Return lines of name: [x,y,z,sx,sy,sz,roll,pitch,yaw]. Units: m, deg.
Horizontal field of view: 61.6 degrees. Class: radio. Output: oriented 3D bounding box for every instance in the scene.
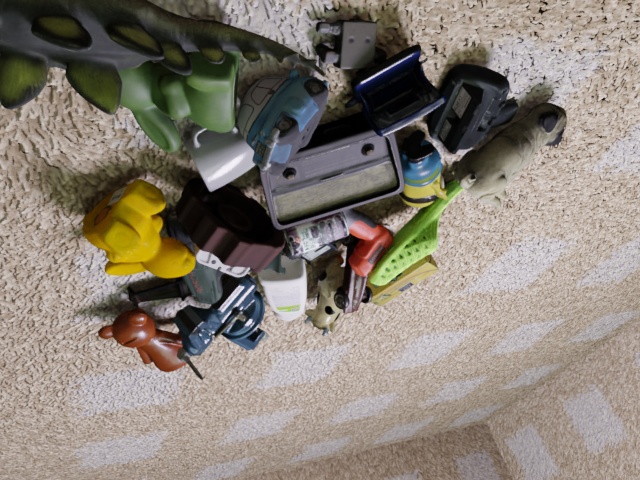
radio: [0.014,-0.115,0.871,0.230,0.073,0.130,-18,127,-5]

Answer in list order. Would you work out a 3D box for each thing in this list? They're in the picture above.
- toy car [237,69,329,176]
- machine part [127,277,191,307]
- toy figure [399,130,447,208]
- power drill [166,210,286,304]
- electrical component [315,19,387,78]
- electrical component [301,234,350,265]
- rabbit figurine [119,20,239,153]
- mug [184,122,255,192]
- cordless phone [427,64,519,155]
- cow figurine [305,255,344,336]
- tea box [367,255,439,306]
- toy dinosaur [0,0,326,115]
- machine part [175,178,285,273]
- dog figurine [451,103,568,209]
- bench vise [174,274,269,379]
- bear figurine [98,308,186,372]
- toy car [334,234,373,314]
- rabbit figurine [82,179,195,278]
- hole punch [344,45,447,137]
toy car: [-0.061,-0.170,0.745,0.103,0.162,0.109,31,142,4]
machine part: [-0.308,0.100,1.068,0.139,0.039,0.084,-11,151,-17]
toy figure: [0.177,-0.124,0.973,0.089,0.082,0.180,-8,158,15]
power drill: [-0.166,0.022,0.992,0.207,0.086,0.231,-14,137,-18]
electrical component: [0.041,-0.261,0.735,0.102,0.045,0.078,-12,118,-18]
electrical component: [-0.002,-0.003,1.076,0.119,0.048,0.074,-36,144,21]
rabbit figurine: [-0.189,-0.195,0.668,0.170,0.121,0.159,6,149,-7]
mug: [-0.138,-0.139,0.787,0.107,0.081,0.109,-28,142,-10]
cordless phone: [0.283,-0.226,0.902,0.184,0.089,0.146,-17,148,-26]
cow figurine: [0.027,0.136,1.224,0.127,0.086,0.194,-45,159,-28]
tea box: [0.172,0.066,1.228,0.169,0.098,0.068,-37,144,20]
toy dinosaur: [-0.229,-0.211,0.516,0.471,0.199,0.105,-5,147,-20]
machine part: [-0.142,-0.025,0.850,0.179,0.179,0.056,19,119,-45]
dog figurine: [0.341,-0.165,0.958,0.190,0.121,0.172,-52,170,33]
bench vise: [-0.189,0.187,1.144,0.223,0.129,0.240,-59,145,-13]
bear figurine: [-0.358,0.192,1.131,0.120,0.132,0.195,-30,128,12]
toy car: [0.080,0.059,1.120,0.089,0.053,0.202,-6,106,-45]
rabbit figurine: [-0.284,0.011,0.853,0.162,0.122,0.173,-22,135,35]
hole punch: [0.112,-0.206,0.776,0.142,0.092,0.116,-31,-178,8]
